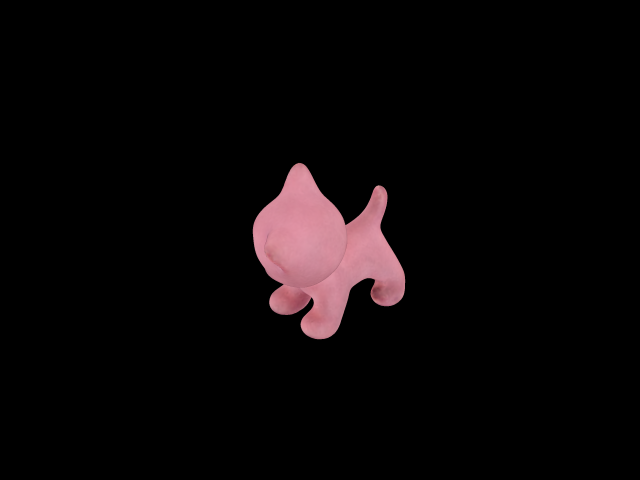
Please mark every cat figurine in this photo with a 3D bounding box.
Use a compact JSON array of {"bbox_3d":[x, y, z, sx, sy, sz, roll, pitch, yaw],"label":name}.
[{"bbox_3d":[0.004,0.001,0.400,0.128,0.118,0.067,-24,38,-34],"label":"cat figurine"}]
